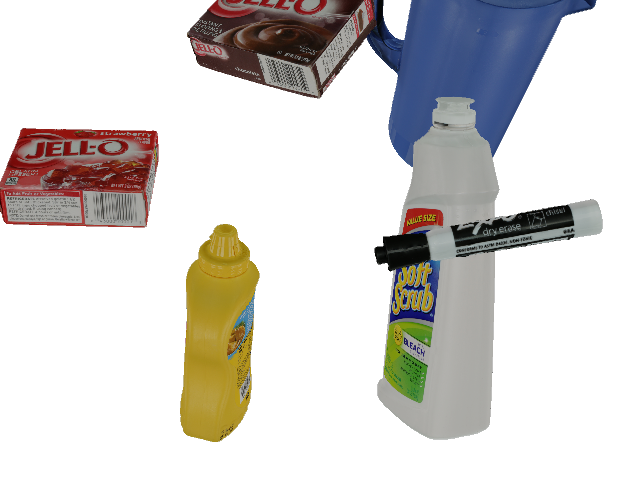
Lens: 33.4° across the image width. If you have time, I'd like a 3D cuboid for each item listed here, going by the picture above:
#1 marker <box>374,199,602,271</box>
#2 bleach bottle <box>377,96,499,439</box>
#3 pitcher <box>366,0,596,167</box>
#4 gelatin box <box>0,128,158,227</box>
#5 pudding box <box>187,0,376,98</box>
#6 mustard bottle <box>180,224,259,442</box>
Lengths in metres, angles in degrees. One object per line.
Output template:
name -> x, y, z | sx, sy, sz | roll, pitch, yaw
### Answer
marker -> 0.089, -0.002, 0.571 | 0.121, 0.020, 0.020 | -10, 0, 0
bleach bottle -> 0.091, 0.017, 0.806 | 0.068, 0.251, 0.103 | -6, 18, -23
pitcher -> 0.122, -0.171, 0.945 | 0.144, 0.149, 0.243 | -18, -30, -20
gelatin box -> -0.148, -0.041, 0.663 | 0.089, 0.030, 0.073 | 2, 35, -2
pudding box -> -0.028, -0.158, 0.795 | 0.114, 0.090, 0.039 | 21, -31, 24
mustard bottle -> -0.083, 0.070, 0.891 | 0.058, 0.192, 0.096 | 13, 35, 8
